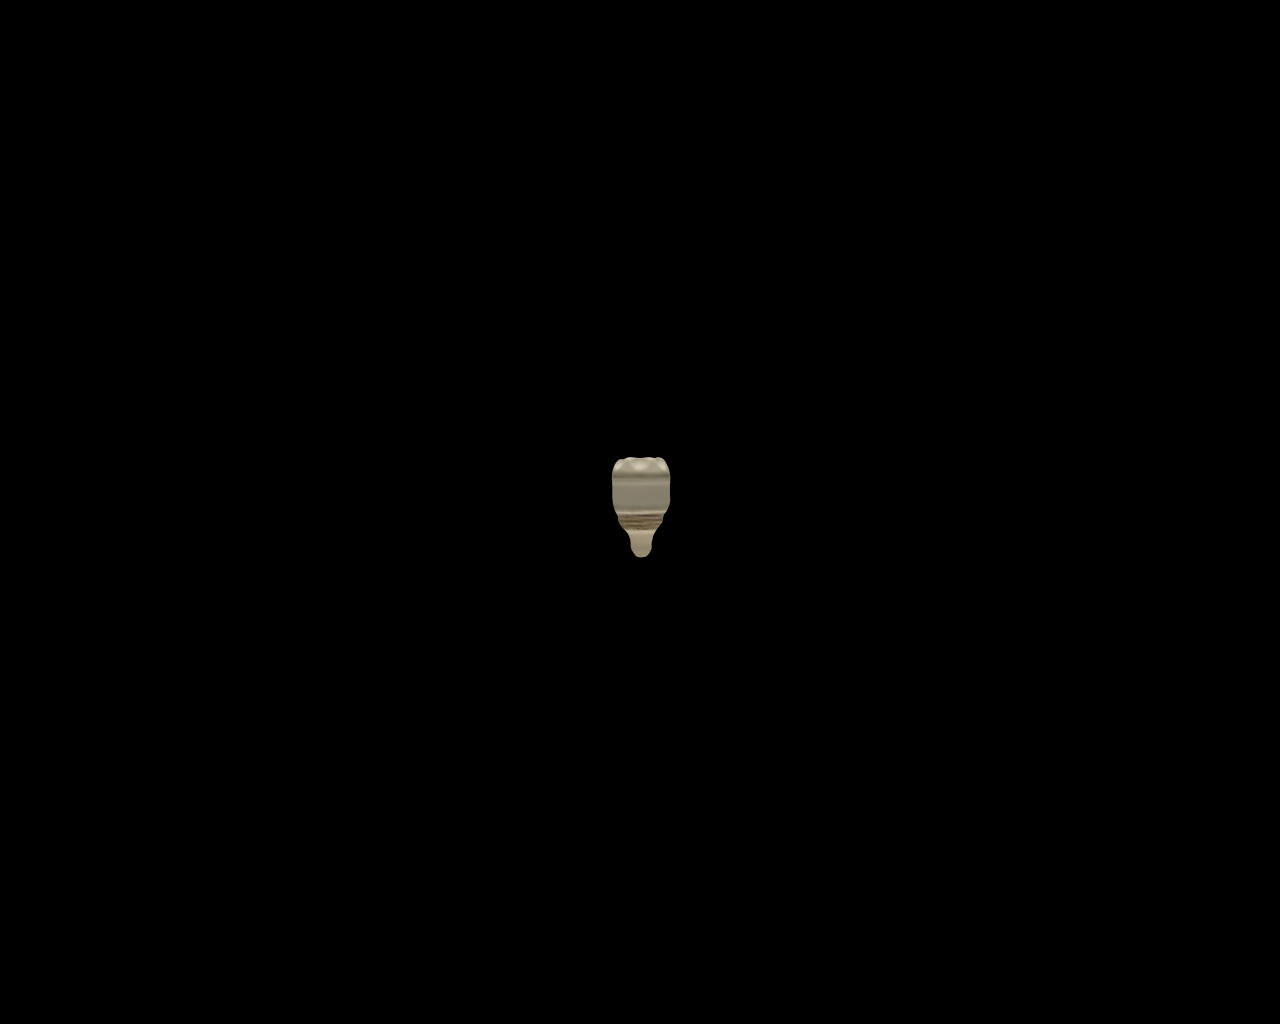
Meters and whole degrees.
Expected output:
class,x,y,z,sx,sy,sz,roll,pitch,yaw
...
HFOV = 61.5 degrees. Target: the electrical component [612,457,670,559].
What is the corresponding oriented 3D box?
class,x,y,z,sx,sy,sz,roll,pitch,yaw
electrical component,0.001,-0.003,0.650,0.035,0.061,0.035,0,2,0
